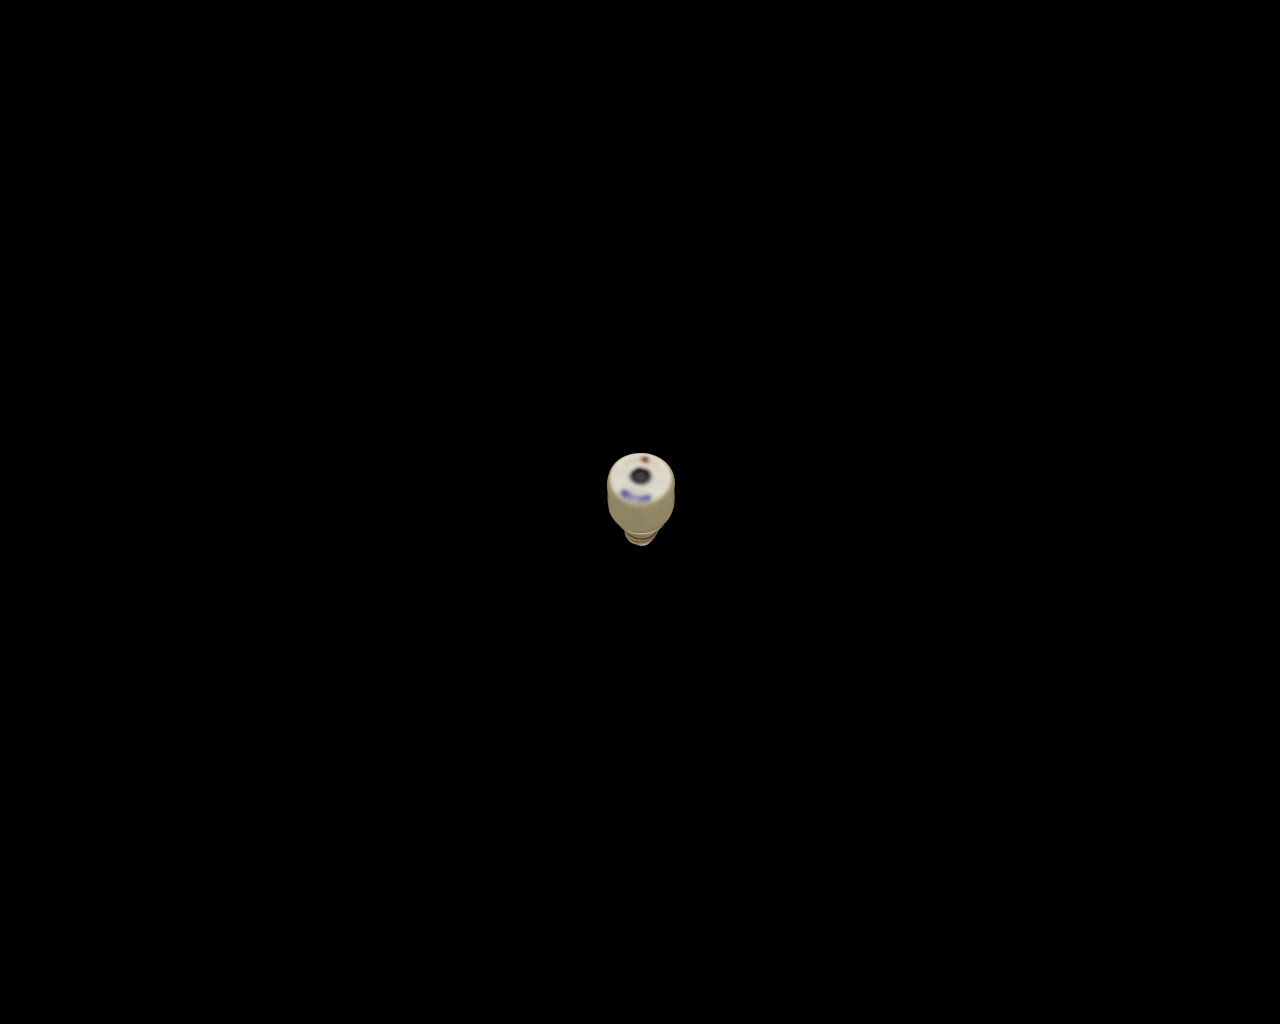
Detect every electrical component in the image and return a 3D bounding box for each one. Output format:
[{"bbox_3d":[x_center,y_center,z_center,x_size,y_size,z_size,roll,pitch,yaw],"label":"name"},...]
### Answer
[{"bbox_3d":[0.001,-0.003,0.650,0.040,0.040,0.078,0,-33,0],"label":"electrical component"}]
